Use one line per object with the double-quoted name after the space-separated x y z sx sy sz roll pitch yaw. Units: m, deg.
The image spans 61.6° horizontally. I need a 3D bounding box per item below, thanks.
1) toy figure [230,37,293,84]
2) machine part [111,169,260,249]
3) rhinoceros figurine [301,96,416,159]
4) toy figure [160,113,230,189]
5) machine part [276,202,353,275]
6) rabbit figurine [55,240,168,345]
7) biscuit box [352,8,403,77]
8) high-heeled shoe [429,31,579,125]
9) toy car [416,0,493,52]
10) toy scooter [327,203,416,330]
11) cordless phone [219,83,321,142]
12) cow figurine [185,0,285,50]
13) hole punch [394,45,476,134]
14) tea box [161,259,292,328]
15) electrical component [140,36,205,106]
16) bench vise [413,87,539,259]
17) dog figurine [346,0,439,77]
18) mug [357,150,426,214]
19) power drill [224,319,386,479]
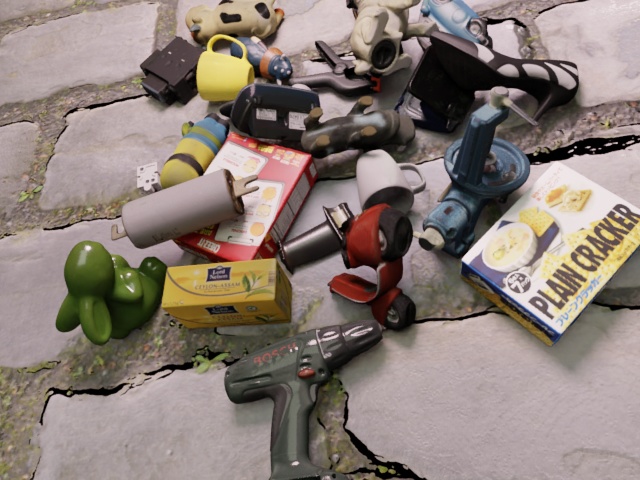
-0.106 -0.347 1.035 0.155 0.064 0.058 31 59 26 "toy figure"
-0.206 -0.046 0.813 0.243 0.079 0.079 -18 60 5 "machine part"
0.064 -0.171 0.876 0.190 0.112 0.073 -11 68 -7 "rhinoceros figurine"
-0.218 -0.148 0.936 0.082 0.089 0.180 19 63 11 "toy figure"
-0.002 -0.003 0.847 0.139 0.039 0.084 -29 69 -6 "machine part"
-0.330 0.071 0.804 0.121 0.170 0.159 12 65 19 "rabbit figurine"
0.105 -0.404 1.018 0.059 0.062 0.203 -17 60 6 "biscuit box"
0.303 -0.291 0.859 0.249 0.086 0.145 38 74 -6 "high-heeled shoe"
0.229 -0.368 0.959 0.103 0.109 0.162 -41 71 17 "toy car"
0.065 0.037 0.763 0.135 0.183 0.075 6 20 38 "toy scooter"
-0.096 -0.221 0.955 0.146 0.184 0.088 0 99 -27 "cordless phone"
-0.183 -0.443 1.094 0.195 0.085 0.127 6 58 15 "cow figurine"
0.196 -0.245 0.912 0.116 0.092 0.142 31 68 -7 "hole punch"
-0.134 0.082 0.797 0.170 0.098 0.068 -5 62 12 "tea box"
-0.288 -0.334 1.073 0.115 0.058 0.134 32 73 27 "electrical component"
0.210 -0.094 0.743 0.224 0.240 0.129 -31 56 -23 "bench vise"
0.083 -0.375 0.930 0.172 0.121 0.191 -37 47 -8 "dog figurine"
0.106 -0.096 0.848 0.110 0.080 0.107 -21 51 5 "mug"
-0.011 0.218 0.709 0.232 0.086 0.207 -13 65 7 "power drill"
